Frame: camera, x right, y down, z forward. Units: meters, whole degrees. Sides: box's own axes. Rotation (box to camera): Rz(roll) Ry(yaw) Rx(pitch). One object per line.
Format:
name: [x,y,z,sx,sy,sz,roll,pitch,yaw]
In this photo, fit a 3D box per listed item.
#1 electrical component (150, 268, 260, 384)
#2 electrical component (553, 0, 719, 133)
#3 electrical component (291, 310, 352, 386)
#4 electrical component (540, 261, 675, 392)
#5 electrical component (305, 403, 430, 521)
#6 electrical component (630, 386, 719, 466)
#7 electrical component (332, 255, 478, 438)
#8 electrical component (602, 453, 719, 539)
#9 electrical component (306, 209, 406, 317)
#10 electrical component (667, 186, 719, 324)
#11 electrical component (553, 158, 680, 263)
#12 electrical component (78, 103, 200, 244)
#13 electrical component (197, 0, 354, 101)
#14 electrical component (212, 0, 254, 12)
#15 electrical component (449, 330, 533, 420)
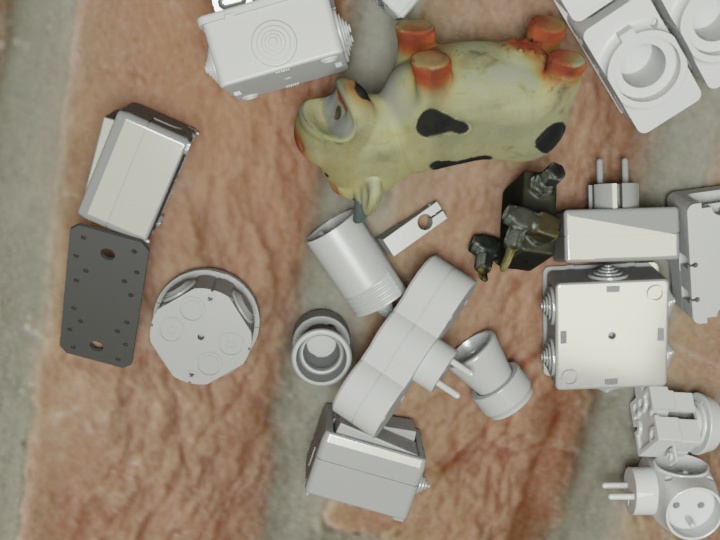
electrical component: [-0.116,0.042,0.801,0.080,0.051,0.080,0,105,-2]
electrical component: [0.185,-0.196,0.719,0.105,0.060,0.186,-33,116,12]
electrical component: [-0.029,0.057,0.806,0.045,0.055,0.045,-1,105,-2]
electrical component: [0.186,0.043,0.814,0.100,0.048,0.099,-2,104,1]
electrical component: [0.011,0.145,0.827,0.096,0.061,0.061,17,103,-6]
electrical component: [0.245,0.118,0.832,0.055,0.066,0.048,4,150,-11]
electrical component: [0.047,0.065,0.789,0.074,0.052,0.138,33,85,10]
electrical component: [0.229,0.170,0.833,0.079,0.077,0.044,0,105,-2]
electrical component: [0.000,0.000,0.798,0.043,0.043,0.081,-32,103,6]
electrical component: [0.260,-0.013,0.796,0.050,0.055,0.089,-8,105,0]
electrical component: [0.187,-0.044,0.792,0.083,0.047,0.075,-2,91,-1]
electrical component: [-0.163,-0.066,0.766,0.061,0.061,0.096,23,102,-8]
electrical component: [-0.055,-0.152,0.729,0.100,0.099,0.048,-16,92,3]
electrical component: [-0.093,-0.215,0.732,0.058,0.057,0.078,-14,105,2]
electrical component: [0.100,0.081,0.822,0.045,0.045,0.055,-37,103,7]
